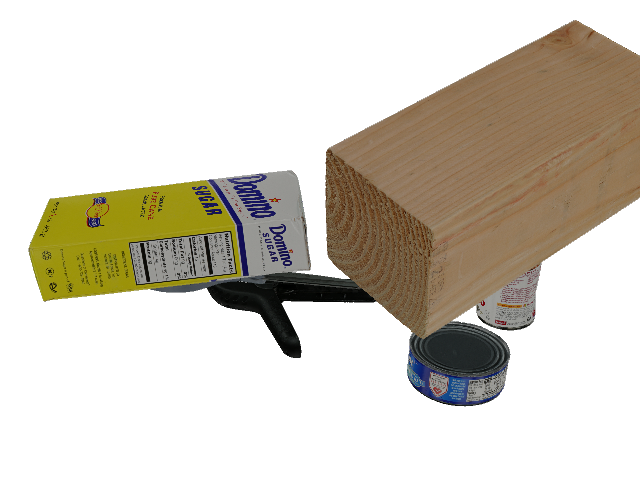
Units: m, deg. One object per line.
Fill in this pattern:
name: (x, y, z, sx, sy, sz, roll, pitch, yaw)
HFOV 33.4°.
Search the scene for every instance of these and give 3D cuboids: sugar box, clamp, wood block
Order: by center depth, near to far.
wood block: (0.110, -0.042, 0.645, 0.205, 0.090, 0.091, -30, 50, -26)
sugar box: (-0.098, -0.006, 0.716, 0.176, 0.048, 0.093, -9, 24, -1)
clamp: (-0.059, 0.062, 1.192, 0.210, 0.036, 0.164, 16, 30, 25)

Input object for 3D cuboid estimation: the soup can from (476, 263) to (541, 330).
soup can: (0.209, 0.039, 1.175, 0.068, 0.102, 0.068, 0, 29, 0)

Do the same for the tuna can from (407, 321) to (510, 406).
tuna can: (0.117, 0.105, 0.913, 0.086, 0.034, 0.086, 3, 26, -2)

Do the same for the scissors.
scissors: (-0.071, 0.034, 0.928, 0.202, 0.016, 0.096, 12, 21, 16)
